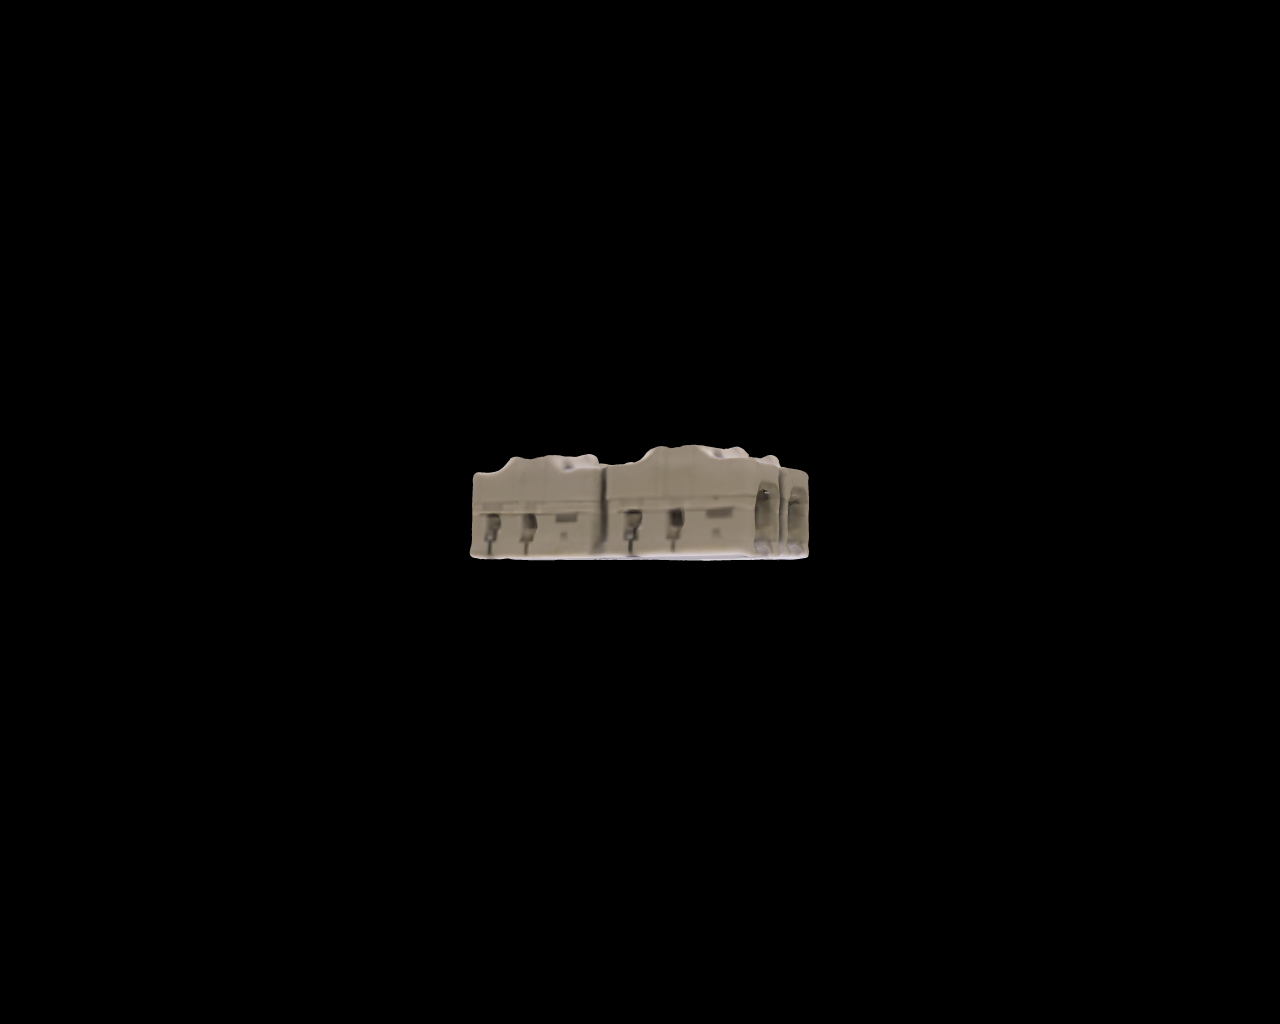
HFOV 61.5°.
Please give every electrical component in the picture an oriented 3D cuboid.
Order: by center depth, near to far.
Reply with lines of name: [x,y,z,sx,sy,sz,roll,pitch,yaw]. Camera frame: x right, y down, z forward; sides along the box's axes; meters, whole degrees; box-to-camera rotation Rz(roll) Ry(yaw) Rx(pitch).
electrical component: [0.001,-0.003,0.650,0.186,0.060,0.105,-2,-3,27]
